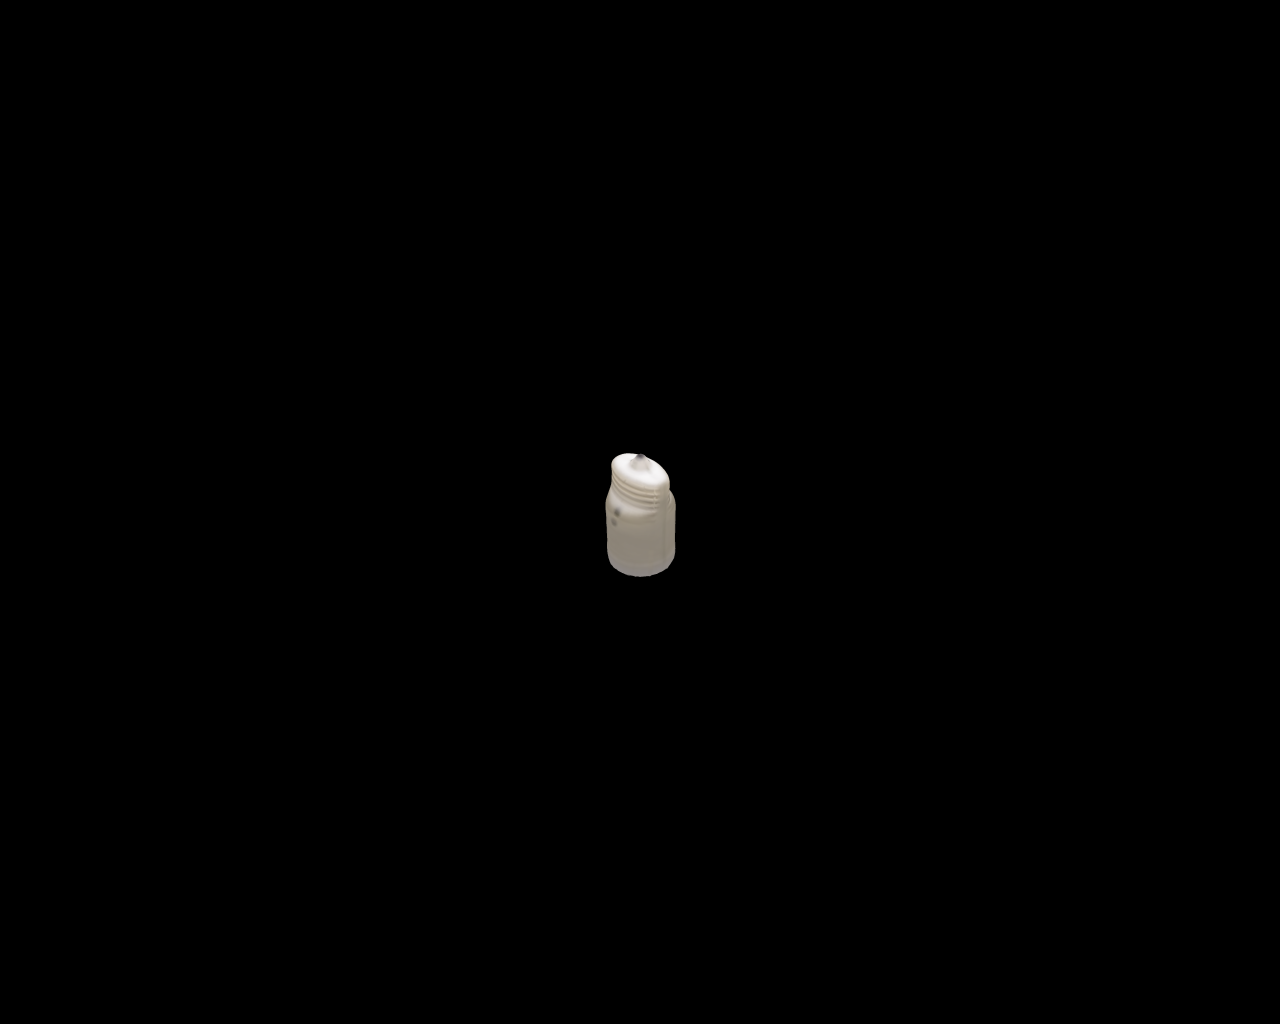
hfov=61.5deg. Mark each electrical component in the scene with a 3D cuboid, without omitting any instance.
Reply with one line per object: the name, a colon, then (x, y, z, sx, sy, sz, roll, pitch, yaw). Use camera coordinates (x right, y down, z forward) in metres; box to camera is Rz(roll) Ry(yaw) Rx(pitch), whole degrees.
electrical component: (0.001, -0.003, 0.650, 0.043, 0.080, 0.043, 0, 38, 0)
